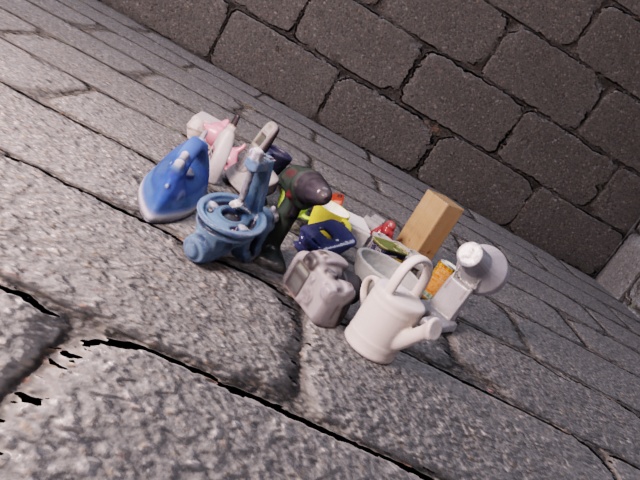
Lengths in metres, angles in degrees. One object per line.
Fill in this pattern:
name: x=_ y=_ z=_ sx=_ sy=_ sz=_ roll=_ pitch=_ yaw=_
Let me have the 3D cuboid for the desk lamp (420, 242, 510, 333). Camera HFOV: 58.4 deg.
desk lamp: x=0.321 y=0.100 z=1.298 sx=0.117 sy=0.213 sz=0.204 roll=41 pitch=20 yaw=31

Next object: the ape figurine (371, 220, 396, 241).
ape figurine: x=0.175 y=-0.014 z=1.583 sx=0.078 sy=0.092 sz=0.076 roll=29 pitch=17 yaw=-4

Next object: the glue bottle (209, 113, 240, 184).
glue bottle: x=-0.230 y=-0.221 z=1.351 sx=0.037 sy=0.173 sz=0.078 roll=20 pitch=20 yaw=-31

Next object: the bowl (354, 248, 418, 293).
bowl: x=0.137 y=0.091 z=1.255 sx=0.168 sy=0.074 sz=0.167 roll=28 pitch=17 yaw=-9

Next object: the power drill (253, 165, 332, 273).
power drill: x=-0.055 y=-0.048 z=1.097 sx=0.076 sy=0.208 sz=0.229 roll=23 pitch=19 yaw=-23

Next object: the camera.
camera: x=0.026 y=0.082 z=1.051 sx=0.137 sy=0.100 sz=0.142 roll=16 pitch=22 yaw=-40

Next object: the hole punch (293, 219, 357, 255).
hole punch: x=0.012 y=0.005 z=1.262 sx=0.101 sy=0.091 sz=0.108 roll=13 pitch=25 yaw=-45

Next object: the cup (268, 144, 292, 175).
cup: x=-0.142 y=-0.211 z=1.605 sx=0.091 sy=0.095 sz=0.118 roll=33 pitch=17 yaw=9

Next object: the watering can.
watering can: x=0.137 y=0.114 z=0.987 sx=0.172 sy=0.194 sz=0.101 roll=37 pitch=18 yaw=20

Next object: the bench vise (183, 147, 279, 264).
bench vise: x=-0.133 y=-0.066 z=0.999 sx=0.121 sy=0.219 sz=0.207 roll=31 pitch=17 yaw=3

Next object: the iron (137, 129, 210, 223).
iron: x=-0.266 y=-0.131 z=1.095 sx=0.119 sy=0.141 sz=0.258 roll=27 pitch=17 yaw=-11

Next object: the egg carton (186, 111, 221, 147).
egg carton: x=-0.322 y=-0.315 z=1.639 sx=0.107 sy=0.069 sz=0.150 roll=28 pitch=17 yaw=-10

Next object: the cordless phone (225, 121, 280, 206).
cordless phone: x=-0.143 y=-0.192 z=1.395 sx=0.094 sy=0.185 sz=0.147 roll=14 pitch=23 yaw=-43

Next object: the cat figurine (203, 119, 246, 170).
cat figurine: x=-0.256 y=-0.257 z=1.505 sx=0.128 sy=0.117 sz=0.067 roll=26 pitch=17 yaw=-13
